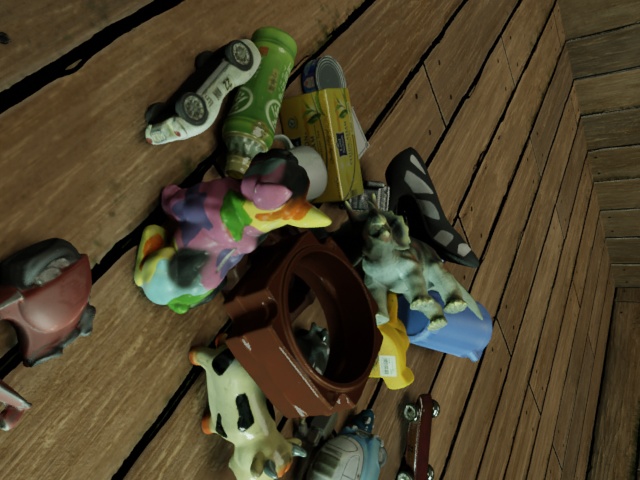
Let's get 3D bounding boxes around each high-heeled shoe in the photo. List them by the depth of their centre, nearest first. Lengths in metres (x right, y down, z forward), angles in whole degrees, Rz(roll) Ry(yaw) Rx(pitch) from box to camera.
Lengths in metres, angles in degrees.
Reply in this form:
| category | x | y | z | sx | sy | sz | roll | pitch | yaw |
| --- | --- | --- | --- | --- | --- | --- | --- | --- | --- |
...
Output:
| category | x | y | z | sx | sy | sz | roll | pitch | yaw |
| --- | --- | --- | --- | --- | --- | --- | --- | --- | --- |
| high-heeled shoe | 0.215 | -0.056 | 0.988 | 0.248 | 0.086 | 0.145 | 29 | 77 | -21 |

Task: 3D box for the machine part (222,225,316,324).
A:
| category | x | y | z | sx | sy | sz | roll | pitch | yaw |
| --- | --- | --- | --- | --- | --- | --- | --- | --- | --- |
| machine part | -0.073 | 0.041 | 0.774 | 0.179 | 0.056 | 0.179 | 4 | 85 | -51 |

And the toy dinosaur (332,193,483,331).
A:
| category | x | y | z | sx | sy | sz | roll | pitch | yaw |
| --- | --- | --- | --- | --- | --- | --- | --- | --- | --- |
| toy dinosaur | 0.152 | 0.048 | 0.917 | 0.404 | 0.131 | 0.192 | 20 | 49 | -52 |

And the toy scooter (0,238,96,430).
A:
| category | x | y | z | sx | sy | sz | roll | pitch | yaw |
| --- | --- | --- | --- | --- | --- | --- | --- | --- | --- |
| toy scooter | -0.277 | 0.090 | 0.492 | 0.184 | 0.075 | 0.135 | -41 | 119 | -41 |

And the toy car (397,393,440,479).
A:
| category | x | y | z | sx | sy | sz | roll | pitch | yaw |
| --- | --- | --- | --- | --- | --- | --- | --- | --- | --- |
| toy car | 0.201 | 0.417 | 1.111 | 0.089 | 0.053 | 0.202 | 5 | 88 | -41 |

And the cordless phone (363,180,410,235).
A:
| category | x | y | z | sx | sy | sz | roll | pitch | yaw |
| --- | --- | --- | --- | --- | --- | --- | --- | --- | --- |
| cordless phone | 0.119 | -0.045 | 1.024 | 0.184 | 0.089 | 0.146 | 10 | 82 | -40 |

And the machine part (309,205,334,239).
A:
| category | x | y | z | sx | sy | sz | roll | pitch | yaw |
| --- | --- | --- | --- | --- | --- | --- | --- | --- | --- |
| machine part | -0.002 | -0.003 | 0.884 | 0.138 | 0.039 | 0.084 | 49 | 60 | -41 |

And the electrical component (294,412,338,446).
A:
| category | x | y | z | sx | sy | sz | roll | pitch | yaw |
| --- | --- | --- | --- | --- | --- | --- | --- | --- | --- |
| electrical component | 0.001 | 0.285 | 0.870 | 0.102 | 0.045 | 0.078 | -57 | 159 | -33 |

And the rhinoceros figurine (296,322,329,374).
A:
| category | x | y | z | sx | sy | sz | roll | pitch | yaw |
| --- | --- | --- | --- | --- | --- | --- | --- | --- | --- |
| rhinoceros figurine | -0.022 | 0.182 | 0.826 | 0.190 | 0.073 | 0.112 | 19 | 63 | -48 |

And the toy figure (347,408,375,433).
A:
| category | x | y | z | sx | sy | sz | roll | pitch | yaw |
| --- | --- | --- | --- | --- | --- | --- | --- | --- | --- |
| toy figure | 0.063 | 0.369 | 0.931 | 0.058 | 0.064 | 0.154 | 16 | 65 | -12 |

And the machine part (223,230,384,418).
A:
| category | x | y | z | sx | sy | sz | roll | pitch | yaw |
| --- | --- | --- | --- | --- | --- | --- | --- | --- | --- |
| machine part | -0.012 | 0.105 | 0.690 | 0.201 | 0.087 | 0.201 | 57 | 36 | -17 |

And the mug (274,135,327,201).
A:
| category | x | y | z | sx | sy | sz | roll | pitch | yaw |
| --- | --- | --- | --- | --- | --- | --- | --- | --- | --- |
| mug | -0.057 | -0.099 | 0.786 | 0.107 | 0.081 | 0.109 | -27 | 98 | -42 |

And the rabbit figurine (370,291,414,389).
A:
| category | x | y | z | sx | sy | sz | roll | pitch | yaw |
| --- | --- | --- | --- | --- | --- | --- | --- | --- | --- |
| rabbit figurine | 0.107 | 0.176 | 0.977 | 0.173 | 0.122 | 0.162 | -9 | 86 | -66 |

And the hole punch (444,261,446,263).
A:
| category | x | y | z | sx | sy | sz | roll | pitch | yaw |
| --- | --- | --- | --- | --- | --- | --- | --- | --- | --- |
| hole punch | 0.230 | -0.013 | 1.145 | 0.116 | 0.092 | 0.142 | -40 | 115 | -50 |

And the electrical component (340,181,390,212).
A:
| category | x | y | z | sx | sy | sz | roll | pitch | yaw |
| --- | --- | --- | --- | --- | --- | --- | --- | --- | --- |
| electrical component | 0.081 | -0.073 | 0.913 | 0.075 | 0.119 | 0.047 | 4 | 92 | -11 |

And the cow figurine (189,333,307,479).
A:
| category | x | y | z | sx | sy | sz | roll | pitch | yaw |
| --- | --- | --- | --- | --- | --- | --- | --- | --- | --- |
| cow figurine | -0.090 | 0.221 | 0.685 | 0.085 | 0.127 | 0.194 | -13 | 96 | -49 |

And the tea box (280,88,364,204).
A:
| category | x | y | z | sx | sy | sz | roll | pitch | yaw |
| --- | --- | --- | --- | --- | --- | --- | --- | --- | --- |
| tea box | 0.003 | -0.146 | 0.846 | 0.068 | 0.098 | 0.169 | -24 | 106 | -50 |

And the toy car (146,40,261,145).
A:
| category | x | y | z | sx | sy | sz | roll | pitch | yaw |
| --- | --- | --- | --- | --- | --- | --- | --- | --- | --- |
| toy car | -0.145 | -0.187 | 0.676 | 0.056 | 0.074 | 0.202 | 54 | 49 | -34 |

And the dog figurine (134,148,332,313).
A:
| category | x | y | z | sx | sy | sz | roll | pitch | yaw |
| --- | --- | --- | --- | --- | --- | --- | --- | --- | --- |
| dog figurine | -0.098 | -0.009 | 0.613 | 0.108 | 0.219 | 0.191 | 36 | 60 | -42 |

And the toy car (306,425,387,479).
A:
| category | x | y | z | sx | sy | sz | roll | pitch | yaw |
| --- | --- | --- | --- | --- | --- | --- | --- | --- | --- |
| toy car | 0.032 | 0.368 | 0.837 | 0.102 | 0.109 | 0.161 | 43 | 66 | -45 |
